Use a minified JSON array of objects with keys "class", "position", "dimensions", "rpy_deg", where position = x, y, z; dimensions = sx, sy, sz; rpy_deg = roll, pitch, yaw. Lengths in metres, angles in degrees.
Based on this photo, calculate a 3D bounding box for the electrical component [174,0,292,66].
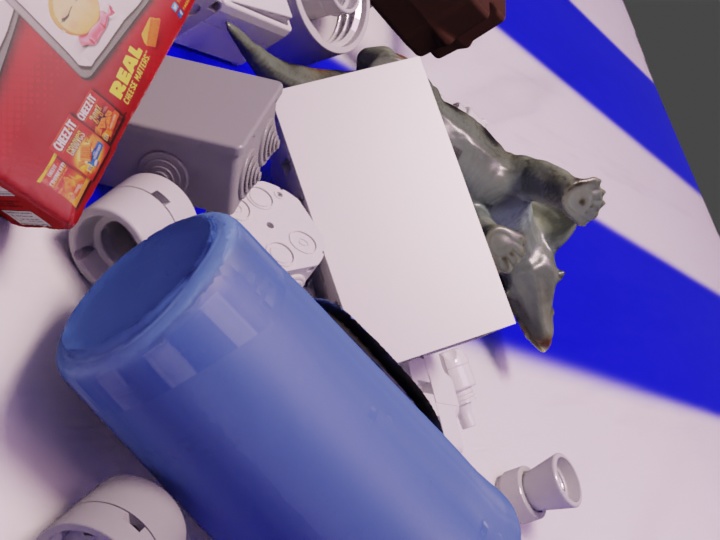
[{"class":"electrical component","position":[-0.099,-0.193,0.755],"dimensions":[0.096,0.061,0.061],"rpy_deg":[6,62,-58]}]

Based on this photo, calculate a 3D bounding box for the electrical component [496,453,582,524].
[{"class":"electrical component","position":[0.143,0.176,0.862],"dimensions":[0.045,0.055,0.045],"rpy_deg":[40,36,-37]}]

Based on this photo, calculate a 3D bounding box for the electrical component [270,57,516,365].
[{"class":"electrical component","position":[0.014,-0.033,0.707],"dimensions":[0.105,0.060,0.186],"rpy_deg":[-17,83,-18]}]

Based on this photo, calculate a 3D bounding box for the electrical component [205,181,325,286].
[{"class":"electrical component","position":[-0.065,-0.011,0.649],"dimensions":[0.080,0.051,0.080],"rpy_deg":[22,41,-20]}]

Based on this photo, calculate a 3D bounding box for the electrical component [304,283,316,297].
[{"class":"electrical component","position":[-0.045,0.019,0.696],"dimensions":[0.035,0.035,0.061],"rpy_deg":[15,53,-55]}]

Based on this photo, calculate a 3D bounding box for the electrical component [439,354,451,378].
[{"class":"electrical component","position":[0.047,0.071,0.810],"dimensions":[0.035,0.035,0.061],"rpy_deg":[22,46,-52]}]

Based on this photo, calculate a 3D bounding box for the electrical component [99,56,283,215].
[{"class":"electrical component","position":[-0.100,-0.080,0.627],"dimensions":[0.099,0.100,0.048],"rpy_deg":[-70,172,-54]}]

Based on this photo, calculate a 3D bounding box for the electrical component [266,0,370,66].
[{"class":"electrical component","position":[-0.035,-0.217,0.848],"dimensions":[0.108,0.060,0.108],"rpy_deg":[4,85,-54]}]

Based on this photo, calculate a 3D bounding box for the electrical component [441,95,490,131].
[{"class":"electrical component","position":[0.094,-0.146,1.066],"dimensions":[0.062,0.048,0.048],"rpy_deg":[45,32,-19]}]

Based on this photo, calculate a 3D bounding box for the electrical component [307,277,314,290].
[{"class":"electrical component","position":[0.000,0.000,0.778],"dimensions":[0.079,0.044,0.077],"rpy_deg":[46,32,-29]}]

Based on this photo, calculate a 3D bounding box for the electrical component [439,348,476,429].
[{"class":"electrical component","position":[0.075,0.093,0.838],"dimensions":[0.035,0.035,0.061],"rpy_deg":[-7,75,-61]}]

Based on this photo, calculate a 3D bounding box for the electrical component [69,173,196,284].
[{"class":"electrical component","position":[-0.122,-0.018,0.577],"dimensions":[0.055,0.055,0.047],"rpy_deg":[59,32,-10]}]

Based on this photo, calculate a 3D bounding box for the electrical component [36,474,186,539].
[{"class":"electrical component","position":[-0.109,0.124,0.478],"dimensions":[0.055,0.055,0.047],"rpy_deg":[59,25,-8]}]

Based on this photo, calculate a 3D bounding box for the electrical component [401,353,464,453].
[{"class":"electrical component","position":[0.032,0.091,0.750],"dimensions":[0.056,0.050,0.089],"rpy_deg":[19,51,-53]}]

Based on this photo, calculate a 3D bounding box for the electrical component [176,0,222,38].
[{"class":"electrical component","position":[-0.148,-0.182,0.646],"dimensions":[0.113,0.078,0.057],"rpy_deg":[8,63,-57]}]
